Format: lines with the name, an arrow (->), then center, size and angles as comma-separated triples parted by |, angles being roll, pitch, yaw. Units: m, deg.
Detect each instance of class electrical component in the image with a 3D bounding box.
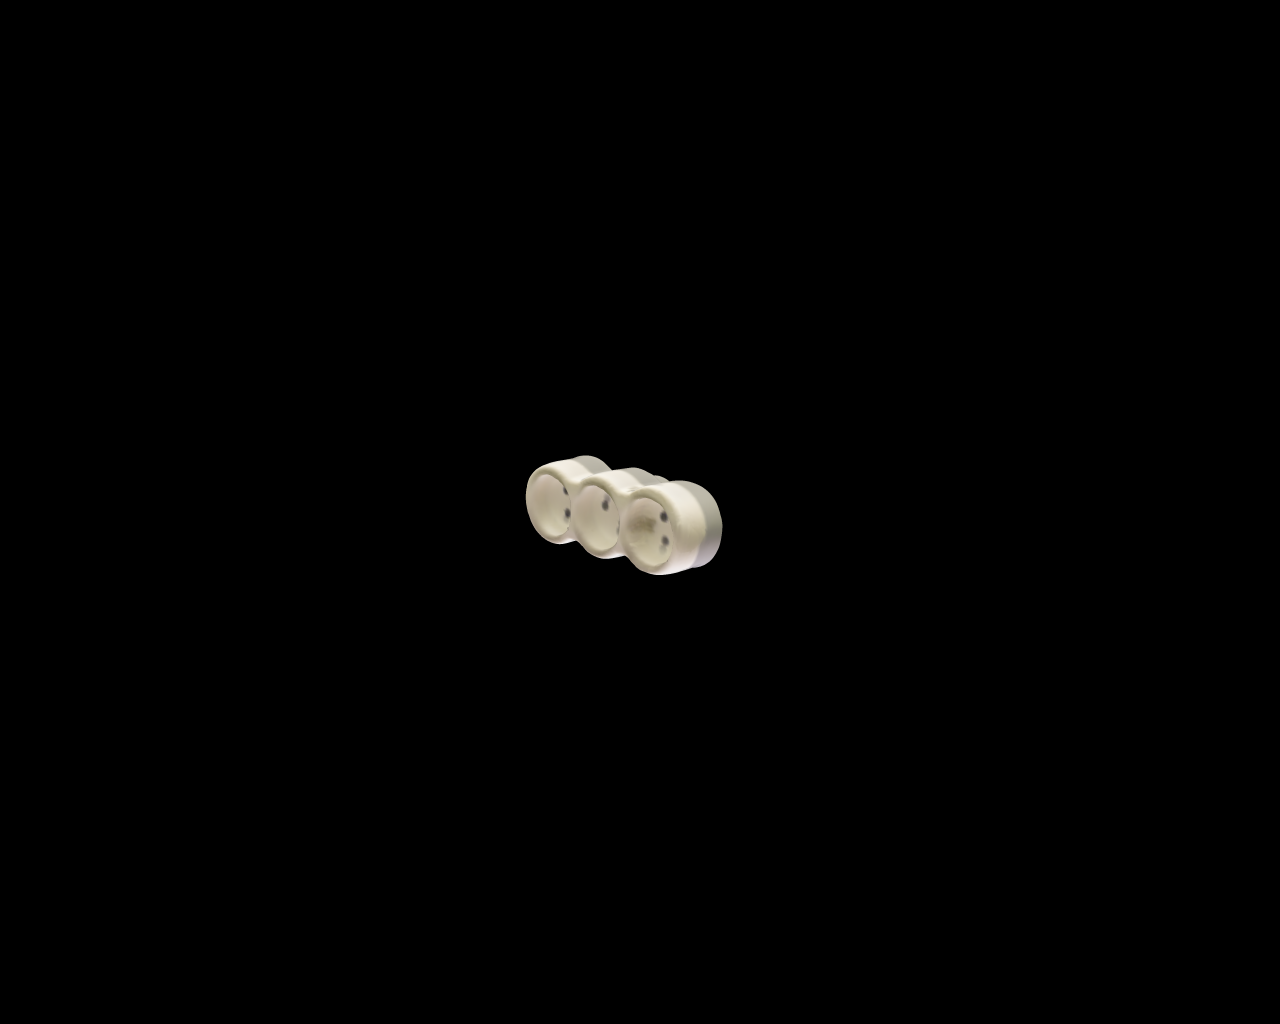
electrical component -> 0.001, -0.003, 0.650 | 0.074, 0.052, 0.138 | -14, 20, -42
